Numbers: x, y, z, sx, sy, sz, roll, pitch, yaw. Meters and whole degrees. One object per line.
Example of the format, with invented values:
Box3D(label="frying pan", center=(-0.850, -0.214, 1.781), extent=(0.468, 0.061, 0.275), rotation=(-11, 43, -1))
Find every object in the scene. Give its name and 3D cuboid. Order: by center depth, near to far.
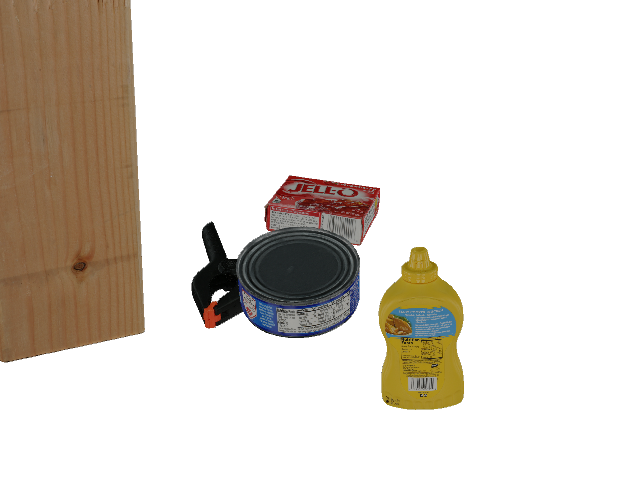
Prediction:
Box3D(label="wood block", center=(-0.161, -0.047, 0.616), extent=(0.090, 0.206, 0.090), rotation=(-11, 26, -27))
Box3D(label="tuna can", center=(-0.015, 0.029, 0.742), extent=(0.086, 0.034, 0.086), rotation=(-2, 37, 1))
Box3D(label="gelatin box", center=(0.003, -0.029, 0.954), extent=(0.089, 0.030, 0.073), rotation=(9, 26, 12))
Box3D(label="mustard bottle", center=(0.115, 0.098, 1.220), extent=(0.096, 0.192, 0.058), rotation=(-1, 23, 6))
Box3D(label="clamp", center=(-0.093, 0.037, 1.256), extent=(0.120, 0.039, 0.171), rotation=(-2, 40, 9))
